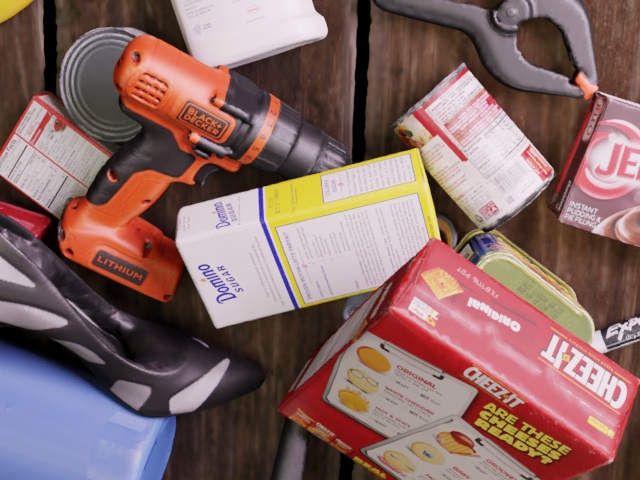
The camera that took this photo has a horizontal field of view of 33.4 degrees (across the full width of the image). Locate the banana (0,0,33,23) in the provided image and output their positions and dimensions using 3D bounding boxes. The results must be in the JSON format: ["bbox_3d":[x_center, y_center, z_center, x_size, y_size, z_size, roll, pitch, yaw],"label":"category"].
[{"bbox_3d":[-0.239,-0.209,0.810,0.198,0.037,0.069,-27,98,17],"label":"banana"}]

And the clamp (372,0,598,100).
[{"bbox_3d":[0.133,-0.169,0.736,0.171,0.039,0.120,35,112,-4],"label":"clamp"}]

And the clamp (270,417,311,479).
[{"bbox_3d":[-0.015,0.238,0.819,0.164,0.036,0.210,41,79,-7],"label":"clamp"}]

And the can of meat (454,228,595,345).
[{"bbox_3d":[0.139,0.043,0.752,0.102,0.084,0.057,37,99,-4],"label":"can of meat"}]

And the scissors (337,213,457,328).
[{"bbox_3d":[0.047,0.052,0.818,0.096,0.016,0.202,11,105,10],"label":"scissors"}]

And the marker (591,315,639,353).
[{"bbox_3d":[0.225,0.067,0.780,0.121,0.020,0.020,-23,97,17],"label":"marker"}]

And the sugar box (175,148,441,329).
[{"bbox_3d":[-0.005,0.001,0.756,0.176,0.048,0.093,-12,131,8],"label":"sugar box"}]

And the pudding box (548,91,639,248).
[{"bbox_3d":[0.225,-0.042,0.731,0.113,0.039,0.090,16,107,-10],"label":"pudding box"}]

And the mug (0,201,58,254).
[{"bbox_3d":[-0.262,0.021,0.835,0.081,0.093,0.117,16,69,3],"label":"mug"}]

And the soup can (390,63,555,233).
[{"bbox_3d":[0.108,-0.064,0.750,0.069,0.068,0.102,-41,92,18],"label":"soup can"}]

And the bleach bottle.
[{"bbox_3d":[-0.078,-0.251,0.753,0.103,0.068,0.251,-15,97,15],"label":"bleach bottle"}]

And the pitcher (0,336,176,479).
[{"bbox_3d":[-0.248,0.155,0.848,0.243,0.145,0.149,17,117,5],"label":"pitcher"}]

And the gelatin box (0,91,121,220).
[{"bbox_3d":[-0.203,-0.062,0.841,0.089,0.030,0.073,37,109,2],"label":"gelatin box"}]

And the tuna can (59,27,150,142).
[{"bbox_3d":[-0.152,-0.119,0.814,0.086,0.033,0.086,3,103,12],"label":"tuna can"}]

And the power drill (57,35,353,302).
[{"bbox_3d":[-0.093,-0.040,0.780,0.184,0.057,0.188,28,122,-19],"label":"power drill"}]

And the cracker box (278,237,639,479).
[{"bbox_3d":[0.085,0.106,0.728,0.164,0.072,0.214,34,147,-3],"label":"cracker box"}]
